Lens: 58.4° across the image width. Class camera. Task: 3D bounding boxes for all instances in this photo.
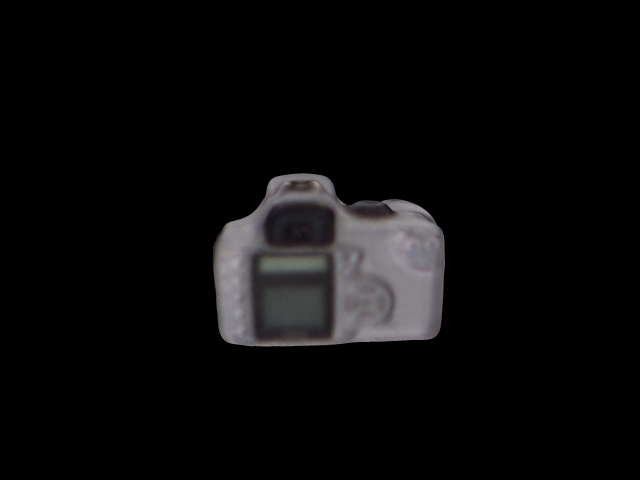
[{"bbox_3d":[0.004,0.001,0.400,0.143,0.101,0.136,-1,15,-3],"label":"camera"}]
